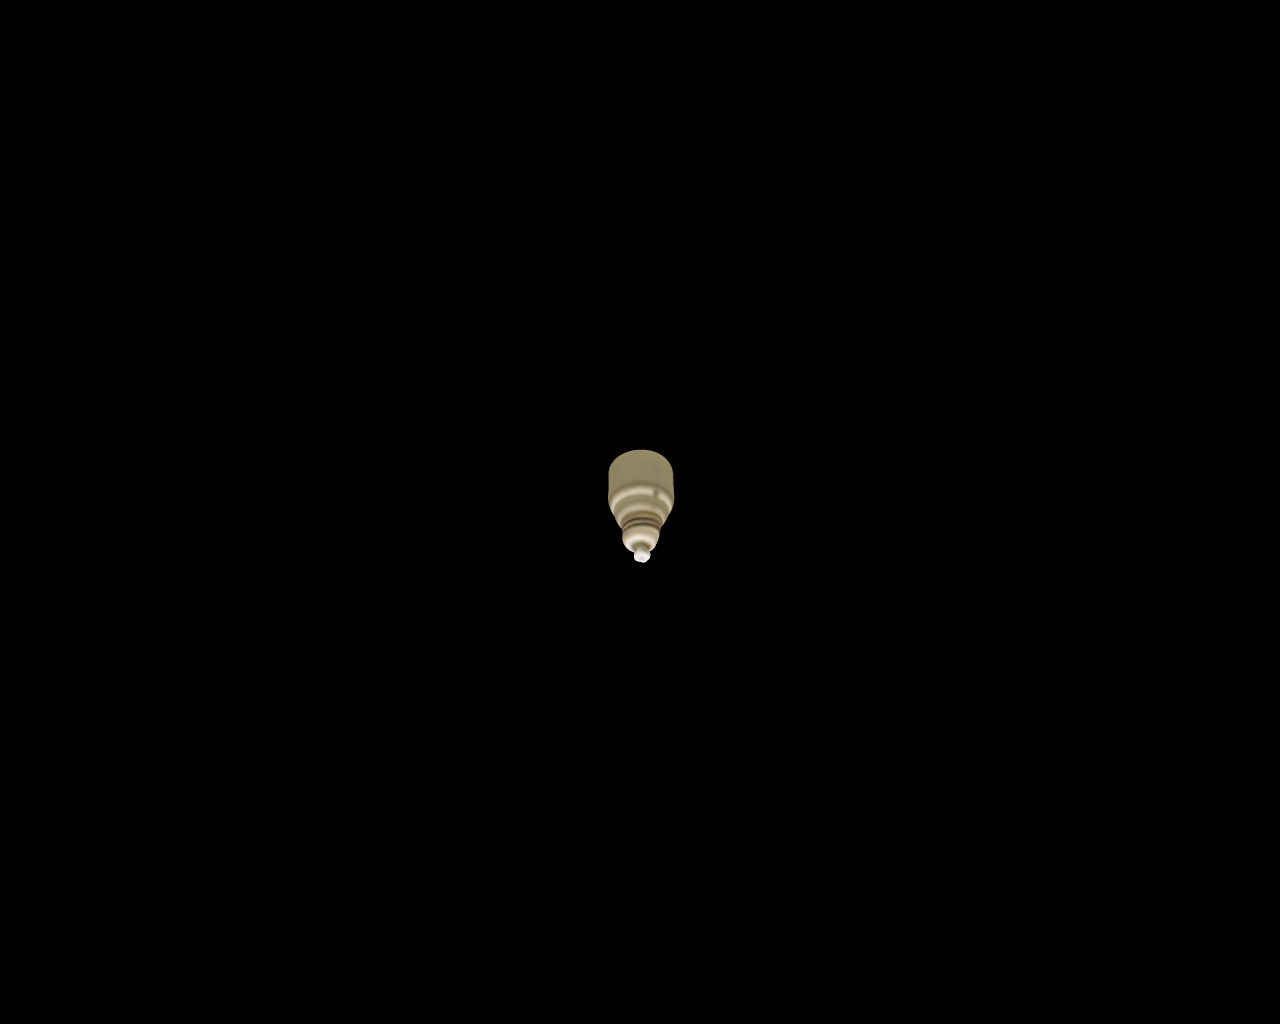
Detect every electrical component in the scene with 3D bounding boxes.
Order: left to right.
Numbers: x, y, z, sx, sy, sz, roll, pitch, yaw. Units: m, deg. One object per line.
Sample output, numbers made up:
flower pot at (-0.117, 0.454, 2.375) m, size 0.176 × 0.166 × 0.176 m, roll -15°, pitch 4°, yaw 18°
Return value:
electrical component at (0.001, -0.003, 0.650) m, size 0.040 × 0.078 × 0.040 m, roll 0°, pitch -40°, yaw 0°
